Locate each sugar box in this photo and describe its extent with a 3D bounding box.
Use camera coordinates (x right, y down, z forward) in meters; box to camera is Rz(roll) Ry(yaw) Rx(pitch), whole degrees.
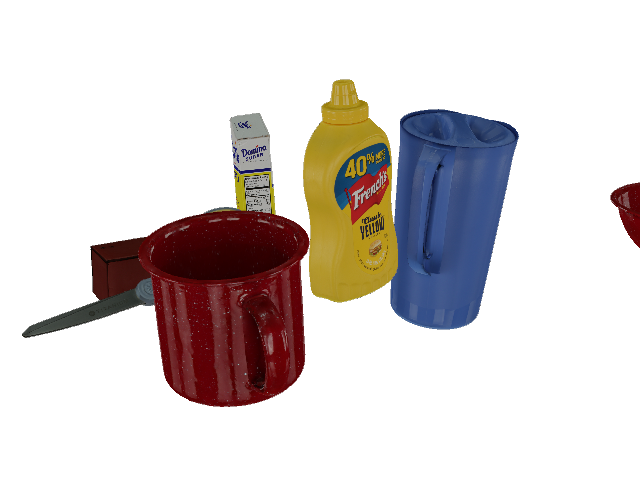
[{"bbox_3d":[-0.082,-0.059,1.312,0.048,0.176,0.093,-9,25,-7],"label":"sugar box"}]

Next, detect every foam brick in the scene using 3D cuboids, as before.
[{"bbox_3d":[-0.188,0.030,1.083,0.078,0.051,0.053,-10,21,-27],"label":"foam brick"}]

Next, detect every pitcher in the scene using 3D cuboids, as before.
[{"bbox_3d":[0.141,-0.020,1.234,0.149,0.243,0.145,-5,26,-20],"label":"pitcher"}]

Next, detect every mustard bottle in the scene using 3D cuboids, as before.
[{"bbox_3d":[0.026,-0.048,0.952,0.058,0.192,0.096,15,28,41],"label":"mustard bottle"}]

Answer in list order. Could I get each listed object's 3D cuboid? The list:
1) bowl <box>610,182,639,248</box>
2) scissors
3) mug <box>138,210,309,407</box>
[{"bbox_3d":[0.361,-0.013,1.032,0.162,0.055,0.162,0,18,0],"label":"bowl"},{"bbox_3d":[-0.124,0.021,0.803,0.201,0.096,0.016,-4,-32,-16],"label":"scissors"},{"bbox_3d":[-0.045,0.043,0.585,0.093,0.081,0.117,-15,27,-24],"label":"mug"}]
